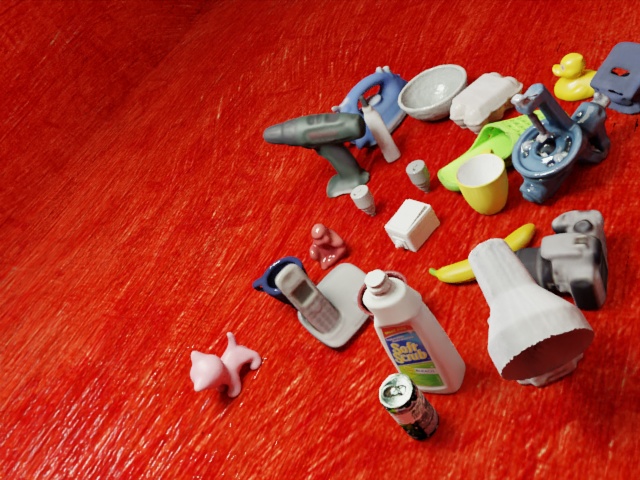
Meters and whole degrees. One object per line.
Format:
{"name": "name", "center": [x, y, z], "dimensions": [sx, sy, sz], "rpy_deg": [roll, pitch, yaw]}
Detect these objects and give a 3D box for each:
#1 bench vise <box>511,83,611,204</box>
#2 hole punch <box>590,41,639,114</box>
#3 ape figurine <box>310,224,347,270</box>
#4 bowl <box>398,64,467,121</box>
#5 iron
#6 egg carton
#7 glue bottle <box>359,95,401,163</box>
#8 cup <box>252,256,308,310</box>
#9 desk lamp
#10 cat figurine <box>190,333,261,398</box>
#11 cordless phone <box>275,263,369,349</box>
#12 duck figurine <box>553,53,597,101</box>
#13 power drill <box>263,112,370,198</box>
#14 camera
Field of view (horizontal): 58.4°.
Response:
{"name": "bench vise", "center": [0.399, -0.198, 0.980], "dimensions": [0.121, 0.220, 0.208], "rpy_deg": [16, 60, 46]}
{"name": "hole punch", "center": [0.570, -0.303, 1.067], "dimensions": [0.101, 0.091, 0.108], "rpy_deg": [-38, 37, -3]}
{"name": "ape figurine", "center": [0.011, 0.004, 1.173], "dimensions": [0.077, 0.092, 0.076], "rpy_deg": [-6, 46, 34]}
{"name": "bowl", "center": [0.273, -0.333, 1.345], "dimensions": [0.167, 0.075, 0.167], "rpy_deg": [-21, 39, 19]}
{"name": "iron", "center": [0.133, -0.345, 1.412], "dimensions": [0.258, 0.142, 0.118], "rpy_deg": [-49, 39, -17]}
{"name": "egg carton", "center": [0.360, -0.301, 1.247], "dimensions": [0.150, 0.070, 0.107], "rpy_deg": [-40, 37, -5]}
{"name": "glue bottle", "center": [0.128, -0.259, 1.296], "dimensions": [0.037, 0.174, 0.078], "rpy_deg": [-29, 38, 10]}
{"name": "cup", "center": [-0.066, 0.098, 1.129], "dimensions": [0.117, 0.095, 0.091], "rpy_deg": [-18, 41, 23]}
{"name": "desk lamp", "center": [0.270, 0.109, 0.757], "dimensions": [0.118, 0.214, 0.203], "rpy_deg": [-28, 38, 10]}
{"name": "cat figurine", "center": [-0.186, 0.232, 1.060], "dimensions": [0.067, 0.118, 0.128], "rpy_deg": [10, 56, 44]}
{"name": "cordless phone", "center": [0.012, 0.087, 1.005], "dimensions": [0.093, 0.186, 0.148], "rpy_deg": [21, 64, 48]}
{"name": "duck figurine", "center": [0.517, -0.334, 1.147], "dimensions": [0.104, 0.086, 0.077], "rpy_deg": [7, 54, 42]}
{"name": "power drill", "center": [0.012, -0.196, 1.290], "dimensions": [0.229, 0.209, 0.075], "rpy_deg": [-13, 43, 27]}
{"name": "camera", "center": [0.359, 0.024, 0.873], "dimensions": [0.136, 0.101, 0.143], "rpy_deg": [-6, 46, 33]}
